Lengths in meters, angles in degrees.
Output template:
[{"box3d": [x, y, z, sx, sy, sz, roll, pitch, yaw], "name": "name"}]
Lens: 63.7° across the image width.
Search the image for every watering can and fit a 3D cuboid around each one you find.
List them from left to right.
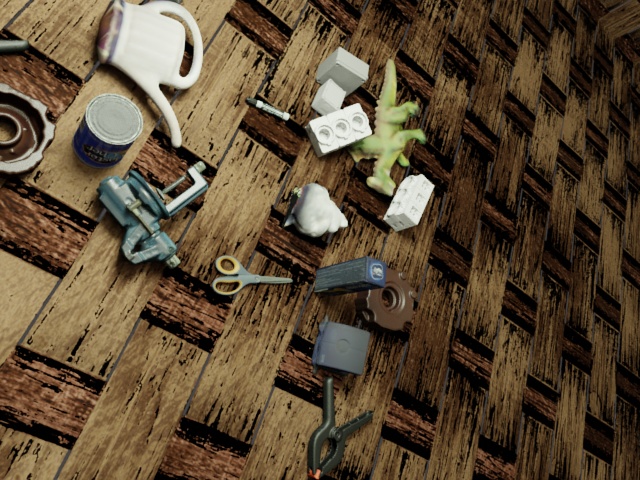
[{"box3d": [-0.368, -0.383, 1.114, 0.223, 0.103, 0.353, 13, 69, -30], "name": "watering can"}]

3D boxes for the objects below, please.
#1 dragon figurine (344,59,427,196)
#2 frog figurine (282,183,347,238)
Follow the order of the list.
[{"box3d": [0.160, -0.320, 1.465, 0.244, 0.121, 0.413, -10, 81, -28], "name": "dragon figurine"}, {"box3d": [0.004, -0.064, 1.267, 0.159, 0.120, 0.141, 20, 46, -16], "name": "frog figurine"}]
